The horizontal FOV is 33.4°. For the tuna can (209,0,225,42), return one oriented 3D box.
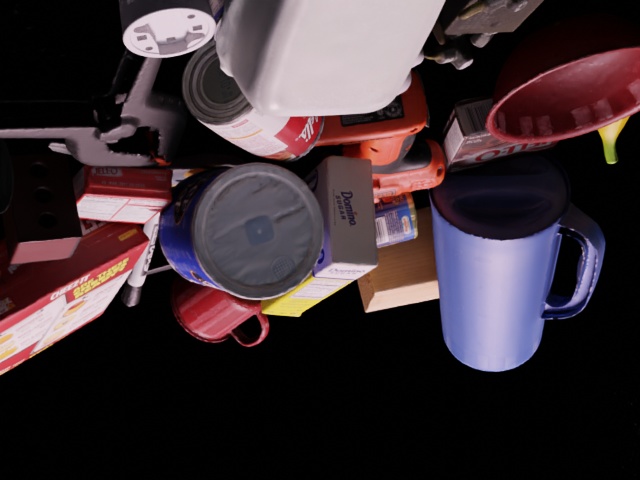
[{"bbox_3d":[-0.030,-0.151,0.682,0.086,0.034,0.086,-12,163,-4],"label":"tuna can"}]

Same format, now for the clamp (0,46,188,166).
[{"bbox_3d":[-0.161,-0.089,0.767,0.164,0.036,0.210,-21,165,1],"label":"clamp"}]

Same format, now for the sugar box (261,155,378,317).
[{"bbox_3d":[-0.006,0.001,0.911,0.048,0.093,0.176,3,162,-19],"label":"sugar box"}]

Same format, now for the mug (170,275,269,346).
[{"bbox_3d":[-0.100,0.066,1.191,0.082,0.117,0.093,-36,179,41],"label":"mug"}]

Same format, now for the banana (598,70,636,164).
[{"bbox_3d":[0.294,-0.143,0.900,0.037,0.069,0.198,-42,179,-41],"label":"banana"}]

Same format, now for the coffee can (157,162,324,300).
[{"bbox_3d":[-0.067,-0.008,0.859,0.102,0.103,0.140,-7,-176,-19],"label":"coffee can"}]

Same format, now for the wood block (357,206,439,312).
[{"bbox_3d":[0.146,0.013,1.234,0.206,0.091,0.090,-11,163,-8],"label":"wood block"}]

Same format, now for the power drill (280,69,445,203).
[{"bbox_3d":[0.020,-0.078,0.917,0.184,0.057,0.187,-11,165,0],"label":"power drill"}]

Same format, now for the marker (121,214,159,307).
[{"bbox_3d":[-0.171,0.016,1.027,0.020,0.020,0.121,-2,128,-33],"label":"marker"}]

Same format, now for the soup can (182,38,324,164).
[{"bbox_3d":[-0.047,-0.101,0.772,0.069,0.068,0.102,-19,161,18],"label":"soup can"}]

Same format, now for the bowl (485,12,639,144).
[{"bbox_3d":[0.206,-0.137,0.864,0.162,0.055,0.162,-12,163,-4],"label":"bowl"}]

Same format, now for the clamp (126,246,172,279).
[{"bbox_3d":[-0.113,-0.002,1.087,0.171,0.039,0.120,-6,157,-42],"label":"clamp"}]

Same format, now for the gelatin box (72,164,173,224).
[{"bbox_3d":[-0.169,-0.039,0.888,0.073,0.030,0.089,4,167,-23],"label":"gelatin box"}]

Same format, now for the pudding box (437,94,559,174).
[{"bbox_3d":[0.170,-0.102,0.975,0.113,0.039,0.090,-11,163,-8],"label":"pudding box"}]

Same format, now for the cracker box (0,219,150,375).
[{"bbox_3d":[-0.265,0.049,0.996,0.164,0.072,0.214,-32,173,-30],"label":"cracker box"}]

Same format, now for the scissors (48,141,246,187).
[{"bbox_3d":[-0.155,-0.057,0.918,0.201,0.016,0.096,1,158,-37],"label":"scissors"}]

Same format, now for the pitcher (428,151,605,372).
[{"bbox_3d":[0.187,0.029,1.081,0.145,0.149,0.243,-15,139,-6],"label":"pitcher"}]

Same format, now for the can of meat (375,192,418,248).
[{"bbox_3d":[0.044,-0.025,1.045,0.084,0.057,0.102,-14,-162,-5],"label":"can of meat"}]

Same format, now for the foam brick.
[{"bbox_3d":[-0.227,-0.026,0.859,0.052,0.078,0.051,-7,161,-26],"label":"foam brick"}]
